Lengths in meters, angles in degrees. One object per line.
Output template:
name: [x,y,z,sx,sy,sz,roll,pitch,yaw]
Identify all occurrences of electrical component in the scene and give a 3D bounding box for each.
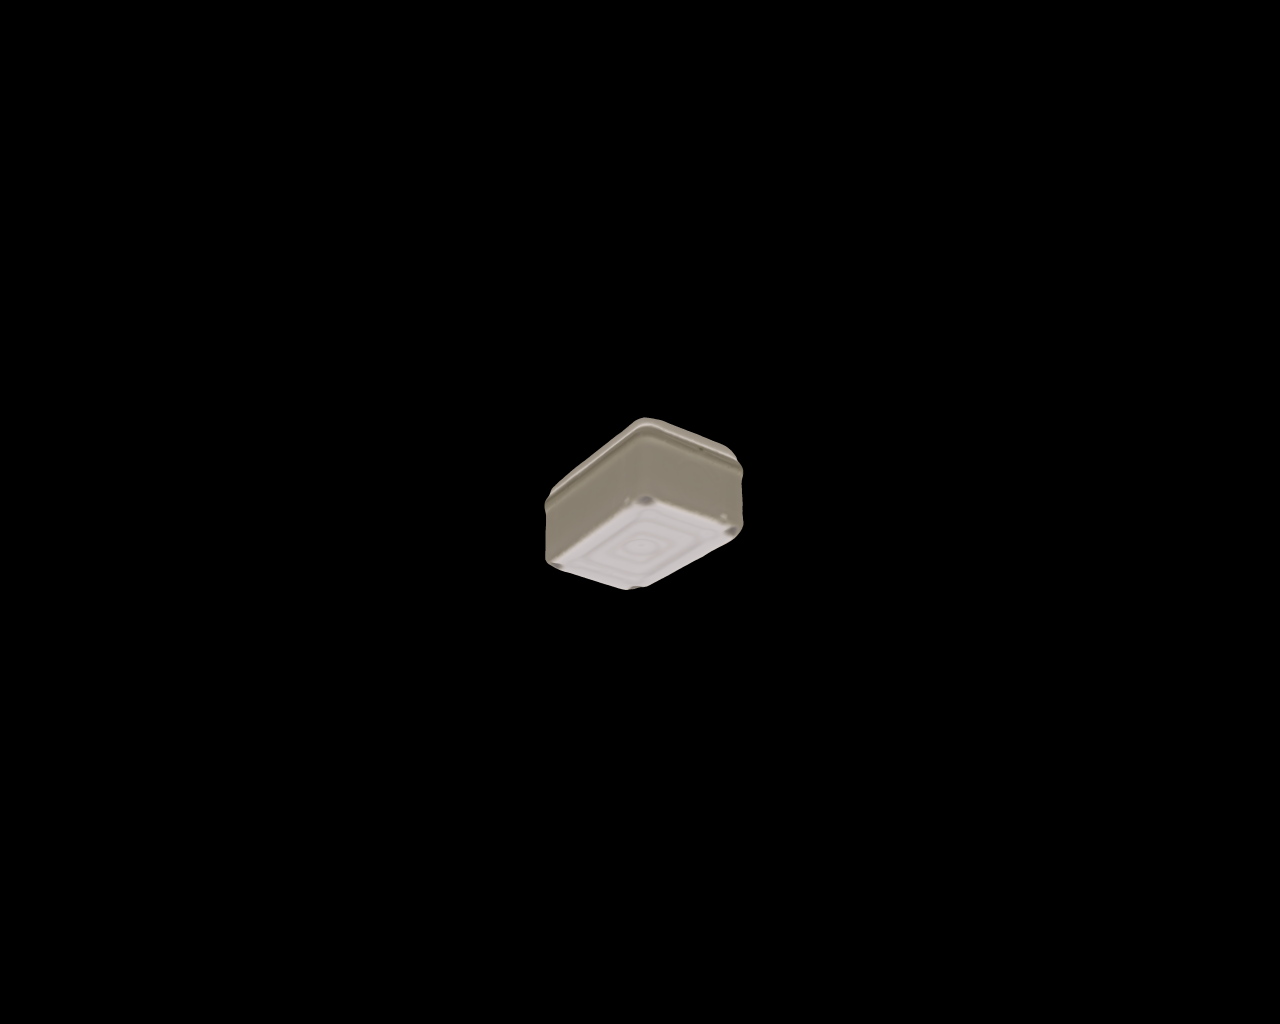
electrical component: [0.001,-0.003,0.650,0.078,0.057,0.113,19,-34,-31]
